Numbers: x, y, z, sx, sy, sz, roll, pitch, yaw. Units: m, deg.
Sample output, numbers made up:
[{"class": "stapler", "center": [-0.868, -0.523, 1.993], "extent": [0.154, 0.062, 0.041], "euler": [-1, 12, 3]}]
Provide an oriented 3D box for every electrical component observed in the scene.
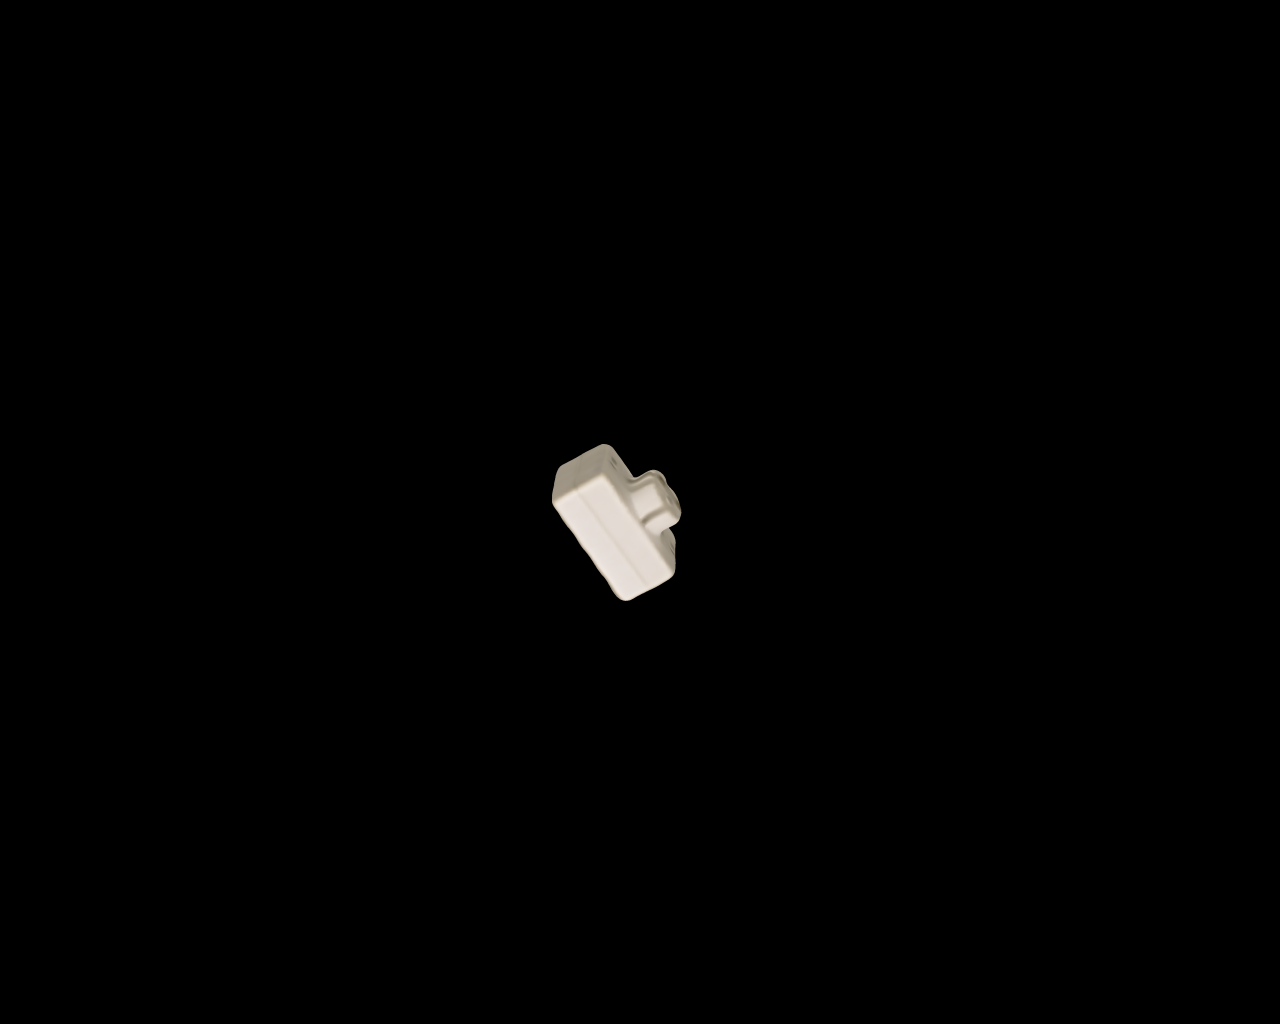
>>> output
[{"class": "electrical component", "center": [0.001, -0.003, 0.650], "extent": [0.075, 0.083, 0.047], "euler": [-29, 24, 14]}]
